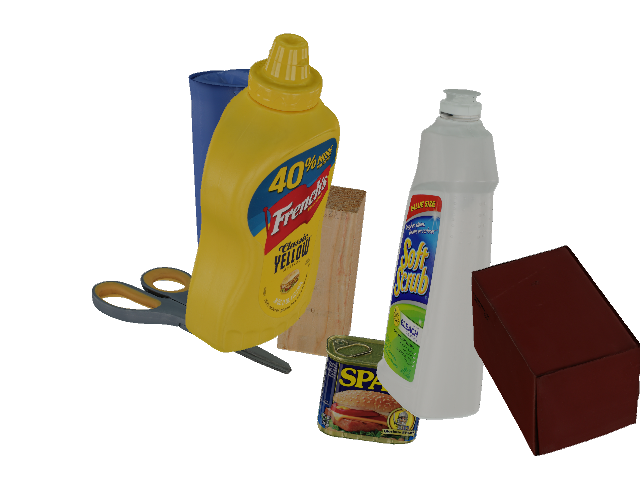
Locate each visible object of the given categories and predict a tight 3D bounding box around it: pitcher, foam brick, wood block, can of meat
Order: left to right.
[{"bbox_3d":[-0.074,-0.056,1.126,0.145,0.243,0.148,16,21,40],"label":"pitcher"},{"bbox_3d":[0.001,0.038,1.402,0.090,0.206,0.090,9,23,6],"label":"wood block"},{"bbox_3d":[0.050,0.144,1.024,0.102,0.084,0.057,8,18,-1],"label":"can of meat"},{"bbox_3d":[0.108,0.049,0.496,0.051,0.053,0.078,-14,39,-7],"label":"foam brick"}]

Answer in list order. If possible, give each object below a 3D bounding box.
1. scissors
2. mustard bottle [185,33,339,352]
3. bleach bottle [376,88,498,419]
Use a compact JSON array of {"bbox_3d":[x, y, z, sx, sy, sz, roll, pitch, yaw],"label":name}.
[{"bbox_3d":[-0.093,0.060,0.872,0.202,0.016,0.096,14,27,23],"label":"scissors"},{"bbox_3d":[-0.030,-0.030,0.626,0.058,0.192,0.096,31,40,27],"label":"mustard bottle"},{"bbox_3d":[0.095,0.007,0.835,0.068,0.251,0.103,-2,17,-18],"label":"bleach bottle"}]
